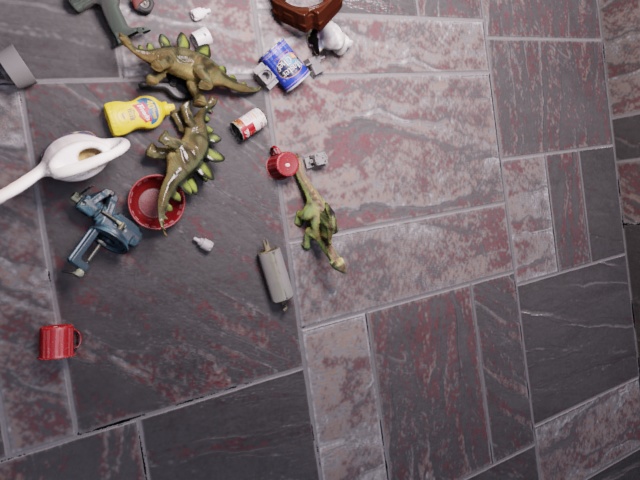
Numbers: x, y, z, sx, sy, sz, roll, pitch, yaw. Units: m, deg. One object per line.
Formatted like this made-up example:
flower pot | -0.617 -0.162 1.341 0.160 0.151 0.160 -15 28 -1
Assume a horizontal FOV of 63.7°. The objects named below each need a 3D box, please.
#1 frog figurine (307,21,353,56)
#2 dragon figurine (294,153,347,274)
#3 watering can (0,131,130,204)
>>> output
frog figurine | 0.049 -0.685 1.743 0.160 0.139 0.120 -11 119 -25
dragon figurine | 0.005 -0.083 1.650 0.123 0.243 0.407 -20 100 -20
watering can | -0.666 -0.195 1.321 0.351 0.226 0.102 -28 121 -24
